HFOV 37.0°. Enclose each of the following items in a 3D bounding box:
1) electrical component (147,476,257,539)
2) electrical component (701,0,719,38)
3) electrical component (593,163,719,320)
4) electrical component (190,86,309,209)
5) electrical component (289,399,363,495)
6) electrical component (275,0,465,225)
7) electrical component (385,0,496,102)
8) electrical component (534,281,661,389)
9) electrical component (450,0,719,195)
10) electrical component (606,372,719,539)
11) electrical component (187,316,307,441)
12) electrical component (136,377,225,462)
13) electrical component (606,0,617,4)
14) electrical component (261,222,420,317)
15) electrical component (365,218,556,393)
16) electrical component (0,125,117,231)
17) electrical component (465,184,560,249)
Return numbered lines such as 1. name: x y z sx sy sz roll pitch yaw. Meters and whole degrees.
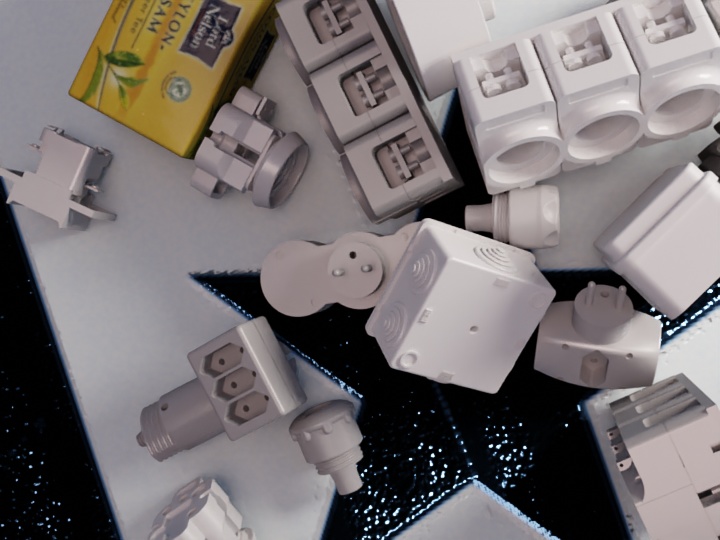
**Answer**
1. electrical component: -0.108 0.188 0.748 0.058 0.078 0.057 -35 104 9
2. electrical component: 0.230 -0.171 0.667 0.047 0.083 0.075 -33 86 10
3. electrical component: 0.192 -0.020 0.664 0.057 0.113 0.078 45 98 4
4. electrical component: -0.072 -0.078 0.740 0.057 0.058 0.078 30 96 11
5. electrical component: -0.018 0.123 0.742 0.048 0.048 0.062 -22 94 10
6. electrical component: 0.005 -0.111 0.708 0.062 0.089 0.150 -26 87 10
7. electrical component: 0.052 -0.170 0.692 0.060 0.108 0.108 -22 87 4
8. electrical component: 0.155 0.037 0.695 0.077 0.043 0.079 8 136 10
9. electrical component: 0.141 -0.107 0.667 0.150 0.089 0.061 -17 63 5
10. electrical component: 0.193 0.122 0.648 0.062 0.150 0.089 -25 87 9
11. electrical component: -0.068 0.069 0.734 0.047 0.077 0.065 -29 86 23
12. electrical component: -0.122 0.104 0.761 0.081 0.043 0.043 -28 86 10
13. electrical component: 0.176 -0.164 0.701 0.046 0.040 0.040 -41 84 15
14. electrical component: 0.000 0.000 0.720 0.138 0.074 0.052 -8 90 11
15. electrical component: 0.065 0.026 0.685 0.100 0.048 0.099 17 114 -26
16. electrical component: -0.214 -0.066 0.775 0.081 0.042 0.063 25 94 8
17. electrical component: 0.102 -0.035 0.716 0.062 0.043 0.043 -1 91 12
